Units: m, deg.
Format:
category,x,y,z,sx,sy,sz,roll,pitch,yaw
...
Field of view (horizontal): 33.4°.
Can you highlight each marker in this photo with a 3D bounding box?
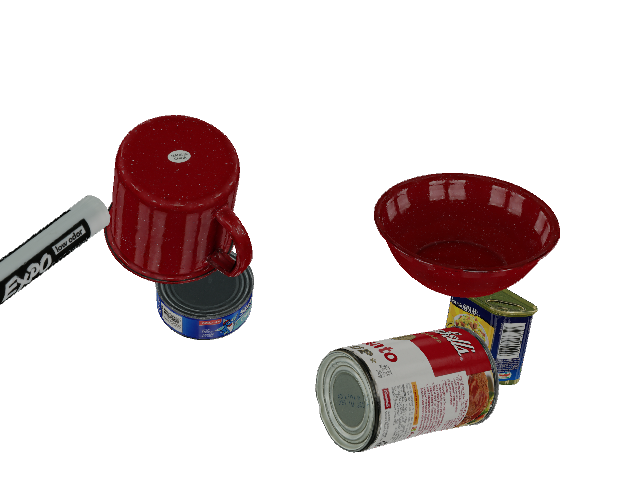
category,x,y,z,sx,sy,sz,roll,pitch,yaw
marker,-0.151,0.016,0.524,0.020,0.020,0.120,0,32,41

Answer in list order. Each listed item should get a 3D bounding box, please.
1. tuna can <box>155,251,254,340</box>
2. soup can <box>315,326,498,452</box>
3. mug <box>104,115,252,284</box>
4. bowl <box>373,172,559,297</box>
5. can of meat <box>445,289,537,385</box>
category,x,y,z,sx,sy,sz,roll,pitch,yaw
tuna can,-0.102,0.046,0.938,0.086,0.086,0.034,0,-44,-7
soup can,0.056,0.097,0.699,0.102,0.068,0.069,-6,4,-34
mug,-0.091,-0.022,0.720,0.093,0.117,0.082,-36,-20,-30
bowl,0.126,0.002,0.941,0.162,0.055,0.162,2,34,-1
can of meat,0.175,0.095,1.124,0.057,0.084,0.102,0,18,-29
